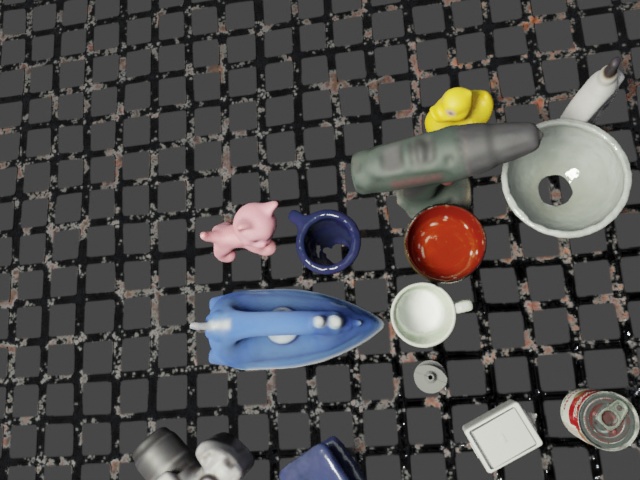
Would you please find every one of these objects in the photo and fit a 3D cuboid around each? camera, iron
[{"bbox_3d":[-0.190,0.320,0.798,0.136,0.101,0.143,43,89,15],"label":"camera"},{"bbox_3d":[-0.044,0.117,0.792,0.258,0.141,0.118,-5,78,9],"label":"iron"}]

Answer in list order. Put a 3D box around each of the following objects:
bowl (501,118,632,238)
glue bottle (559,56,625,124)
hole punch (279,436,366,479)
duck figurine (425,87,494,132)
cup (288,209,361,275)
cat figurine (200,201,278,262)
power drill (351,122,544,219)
[{"bbox_3d":[0.334,-0.078,0.798,0.167,0.075,0.167,-2,78,10],"label":"bowl"},{"bbox_3d":[0.370,-0.198,0.765,0.078,0.173,0.037,-42,74,0],"label":"glue bottle"},{"bbox_3d":[0.004,0.335,0.765,0.101,0.091,0.108,-37,75,1],"label":"hole punch"},{"bbox_3d":[0.205,-0.195,0.840,0.104,0.086,0.077,-23,75,5],"label":"duck figurine"},{"bbox_3d":[0.008,0.003,0.830,0.117,0.095,0.092,36,87,15],"label":"cup"},{"bbox_3d":[-0.113,-0.015,0.844,0.127,0.118,0.067,-12,77,8],"label":"cat figurine"},{"bbox_3d":[0.161,-0.092,0.763,0.229,0.208,0.075,-8,77,9],"label":"power drill"}]
